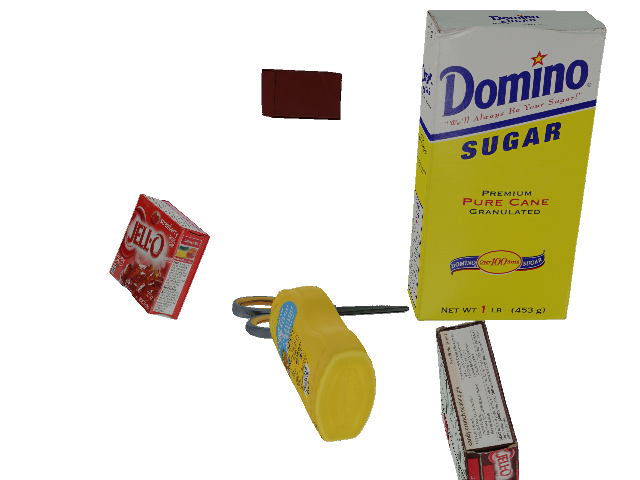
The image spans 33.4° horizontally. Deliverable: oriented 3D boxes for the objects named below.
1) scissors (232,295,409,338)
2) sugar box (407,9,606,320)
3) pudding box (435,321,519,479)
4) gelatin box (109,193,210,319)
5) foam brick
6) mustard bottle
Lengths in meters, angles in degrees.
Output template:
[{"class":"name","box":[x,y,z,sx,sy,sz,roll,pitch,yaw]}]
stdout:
[{"class":"scissors","box":[0.000,0.087,1.190,0.201,0.016,0.096,4,22,1]},{"class":"sugar box","box":[0.102,-0.040,0.608,0.093,0.176,0.048,-1,27,-4]},{"class":"pudding box","box":[0.106,0.124,0.719,0.039,0.090,0.113,-10,41,0]},{"class":"gelatin box","box":[-0.131,0.011,0.854,0.030,0.073,0.089,16,12,-37]},{"class":"foam brick","box":[-0.021,-0.159,1.160,0.078,0.051,0.053,0,11,-18]},{"class":"mustard bottle","box":[-0.007,0.098,1.006,0.058,0.096,0.192,-6,27,-18]}]
